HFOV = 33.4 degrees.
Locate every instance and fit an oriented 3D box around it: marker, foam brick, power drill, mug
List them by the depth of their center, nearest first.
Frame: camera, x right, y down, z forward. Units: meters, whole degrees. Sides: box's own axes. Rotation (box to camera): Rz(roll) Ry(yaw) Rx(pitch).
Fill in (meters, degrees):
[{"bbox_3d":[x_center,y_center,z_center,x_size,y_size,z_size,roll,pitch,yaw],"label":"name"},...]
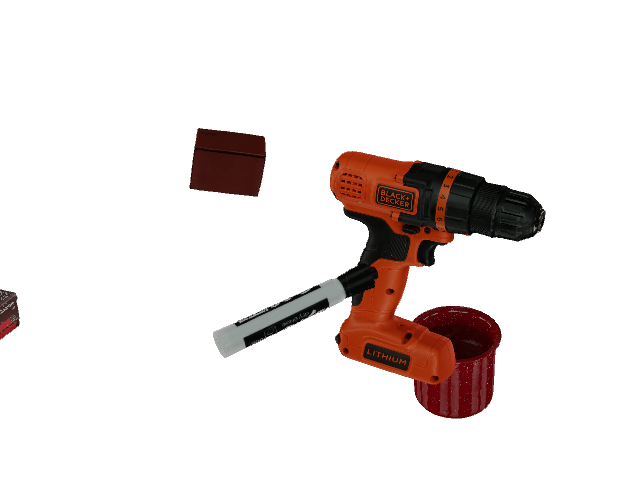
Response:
[{"bbox_3d":[-0.015,0.045,0.720,0.121,0.020,0.020,-24,7,-16],"label":"marker"},{"bbox_3d":[0.090,0.025,0.913,0.185,0.188,0.057,16,24,23],"label":"power drill"},{"bbox_3d":[0.143,0.120,1.093,0.093,0.081,0.117,19,39,32],"label":"mug"},{"bbox_3d":[-0.101,-0.086,1.169,0.078,0.051,0.053,7,29,-6],"label":"foam brick"}]

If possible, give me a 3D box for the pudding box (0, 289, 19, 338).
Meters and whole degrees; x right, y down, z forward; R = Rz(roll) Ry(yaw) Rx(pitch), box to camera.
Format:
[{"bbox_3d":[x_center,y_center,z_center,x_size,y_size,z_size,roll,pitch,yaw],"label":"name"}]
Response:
[{"bbox_3d":[-0.333,0.069,0.923,0.114,0.039,0.090,8,25,19],"label":"pudding box"}]
